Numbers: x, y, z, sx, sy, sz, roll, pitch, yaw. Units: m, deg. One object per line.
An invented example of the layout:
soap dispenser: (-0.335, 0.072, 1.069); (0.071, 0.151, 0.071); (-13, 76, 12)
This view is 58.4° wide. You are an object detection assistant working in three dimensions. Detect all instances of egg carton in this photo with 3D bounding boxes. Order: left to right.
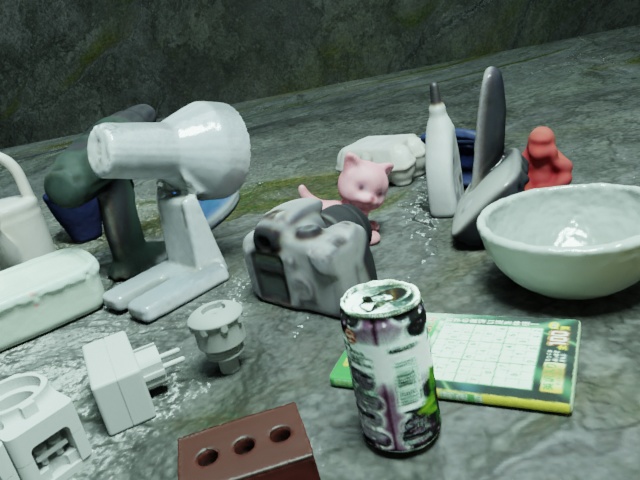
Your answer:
egg carton: (0.104, -0.135, 0.968); (0.149, 0.069, 0.107); (4, 26, 36)

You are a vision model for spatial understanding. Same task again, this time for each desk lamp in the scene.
desk lamp: (-0.173, -0.047, 0.677); (0.117, 0.214, 0.204); (7, 27, 40)

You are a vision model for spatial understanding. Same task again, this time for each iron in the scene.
iron: (-0.214, -0.102, 0.946); (0.118, 0.141, 0.258); (-10, 21, 4)

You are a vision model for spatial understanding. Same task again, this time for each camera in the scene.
camera: (0.006, 0.002, 0.616); (0.142, 0.101, 0.137); (8, 28, 42)

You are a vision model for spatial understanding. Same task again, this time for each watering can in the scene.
watering can: (-0.442, -0.030, 0.803); (0.101, 0.194, 0.172); (-25, 25, -32)

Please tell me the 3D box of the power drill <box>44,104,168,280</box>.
power drill: (-0.265, -0.064, 0.778); (0.075, 0.209, 0.230); (-5, 21, 17)

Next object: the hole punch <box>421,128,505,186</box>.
hole punch: (0.219, -0.136, 0.880); (0.108, 0.091, 0.101); (7, 27, 40)

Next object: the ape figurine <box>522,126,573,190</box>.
ape figurine: (0.290, -0.102, 0.752); (0.077, 0.092, 0.076); (-1, 23, 27)

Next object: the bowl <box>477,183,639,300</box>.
bowl: (0.230, 0.008, 0.520); (0.167, 0.075, 0.167); (-10, 21, 4)

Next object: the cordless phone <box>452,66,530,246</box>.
cordless phone: (0.192, -0.098, 0.659); (0.094, 0.185, 0.148); (-5, 22, 17)

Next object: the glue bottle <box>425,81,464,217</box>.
glue bottle: (0.160, -0.121, 0.754); (0.037, 0.173, 0.078); (-1, 23, 26)

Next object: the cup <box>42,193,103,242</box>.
cup: (-0.400, -0.051, 0.978); (0.091, 0.095, 0.118); (3, 25, 33)

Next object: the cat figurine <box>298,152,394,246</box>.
cat figurine: (0.035, -0.055, 0.725); (0.127, 0.118, 0.067); (-9, 21, 8)
